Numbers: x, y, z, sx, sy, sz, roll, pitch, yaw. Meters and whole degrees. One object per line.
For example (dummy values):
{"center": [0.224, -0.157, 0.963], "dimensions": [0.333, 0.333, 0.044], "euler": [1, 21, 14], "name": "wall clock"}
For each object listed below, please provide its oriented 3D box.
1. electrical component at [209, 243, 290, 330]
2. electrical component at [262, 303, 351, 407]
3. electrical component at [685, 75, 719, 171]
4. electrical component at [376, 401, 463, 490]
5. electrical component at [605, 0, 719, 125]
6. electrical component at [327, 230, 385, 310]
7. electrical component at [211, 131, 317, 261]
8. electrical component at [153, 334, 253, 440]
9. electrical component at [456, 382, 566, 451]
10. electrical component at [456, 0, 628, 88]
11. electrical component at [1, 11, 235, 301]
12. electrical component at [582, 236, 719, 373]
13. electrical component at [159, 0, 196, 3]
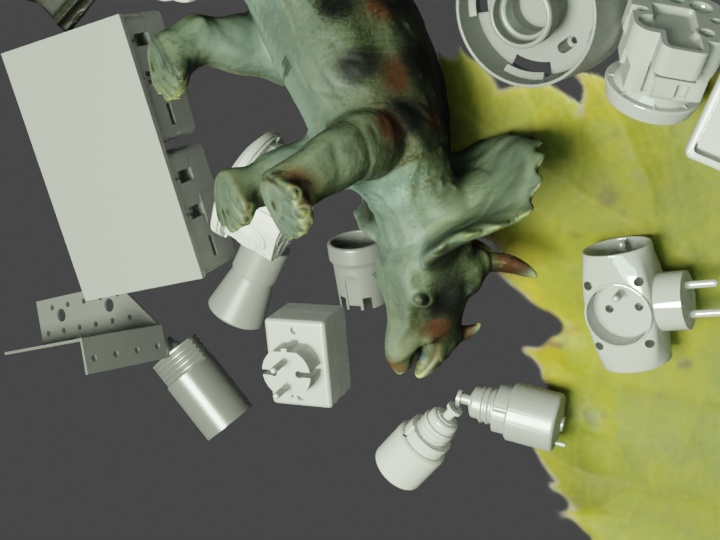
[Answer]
{"center": [-0.078, 0.005, 0.779], "dimensions": [0.044, 0.044, 0.065], "euler": [31, 112, 11], "name": "electrical component"}
{"center": [-0.044, 0.067, 0.764], "dimensions": [0.047, 0.077, 0.065], "euler": [2, 108, 23], "name": "electrical component"}
{"center": [0.231, -0.098, 0.600], "dimensions": [0.062, 0.061, 0.096], "euler": [26, 115, 14], "name": "electrical component"}
{"center": [0.045, 0.122, 0.765], "dimensions": [0.040, 0.040, 0.078], "euler": [42, 118, 5], "name": "electrical component"}
{"center": [0.173, -0.120, 0.613], "dimensions": [0.058, 0.078, 0.057], "euler": [10, 133, 0], "name": "electrical component"}
{"center": [0.000, 0.000, 0.745], "dimensions": [0.040, 0.040, 0.046], "euler": [2, 114, 23], "name": "electrical component"}
{"center": [-0.062, -0.050, 0.733], "dimensions": [0.051, 0.080, 0.080], "euler": [32, 117, 5], "name": "electrical component"}
{"center": [-0.124, 0.085, 0.824], "dimensions": [0.043, 0.043, 0.081], "euler": [-39, 89, 29], "name": "electrical component"}
{"center": [0.104, 0.096, 0.731], "dimensions": [0.078, 0.040, 0.040], "euler": [13, 112, 19], "name": "electrical component"}
{"center": [0.110, -0.160, 0.644], "dimensions": [0.099, 0.064, 0.099], "euler": [17, 123, 28], "name": "electrical component"}
{"center": [-0.170, -0.082, 0.778], "dimensions": [0.105, 0.060, 0.186], "euler": [-10, 103, 26], "name": "electrical component"}
{"center": [0.183, 0.020, 0.667], "dimensions": [0.079, 0.044, 0.077], "euler": [-6, 105, 31], "name": "electrical component"}
{"center": [-0.132, -0.202, 0.721], "dimensions": [0.048, 0.062, 0.048], "euler": [7, 110, 21], "name": "electrical component"}
